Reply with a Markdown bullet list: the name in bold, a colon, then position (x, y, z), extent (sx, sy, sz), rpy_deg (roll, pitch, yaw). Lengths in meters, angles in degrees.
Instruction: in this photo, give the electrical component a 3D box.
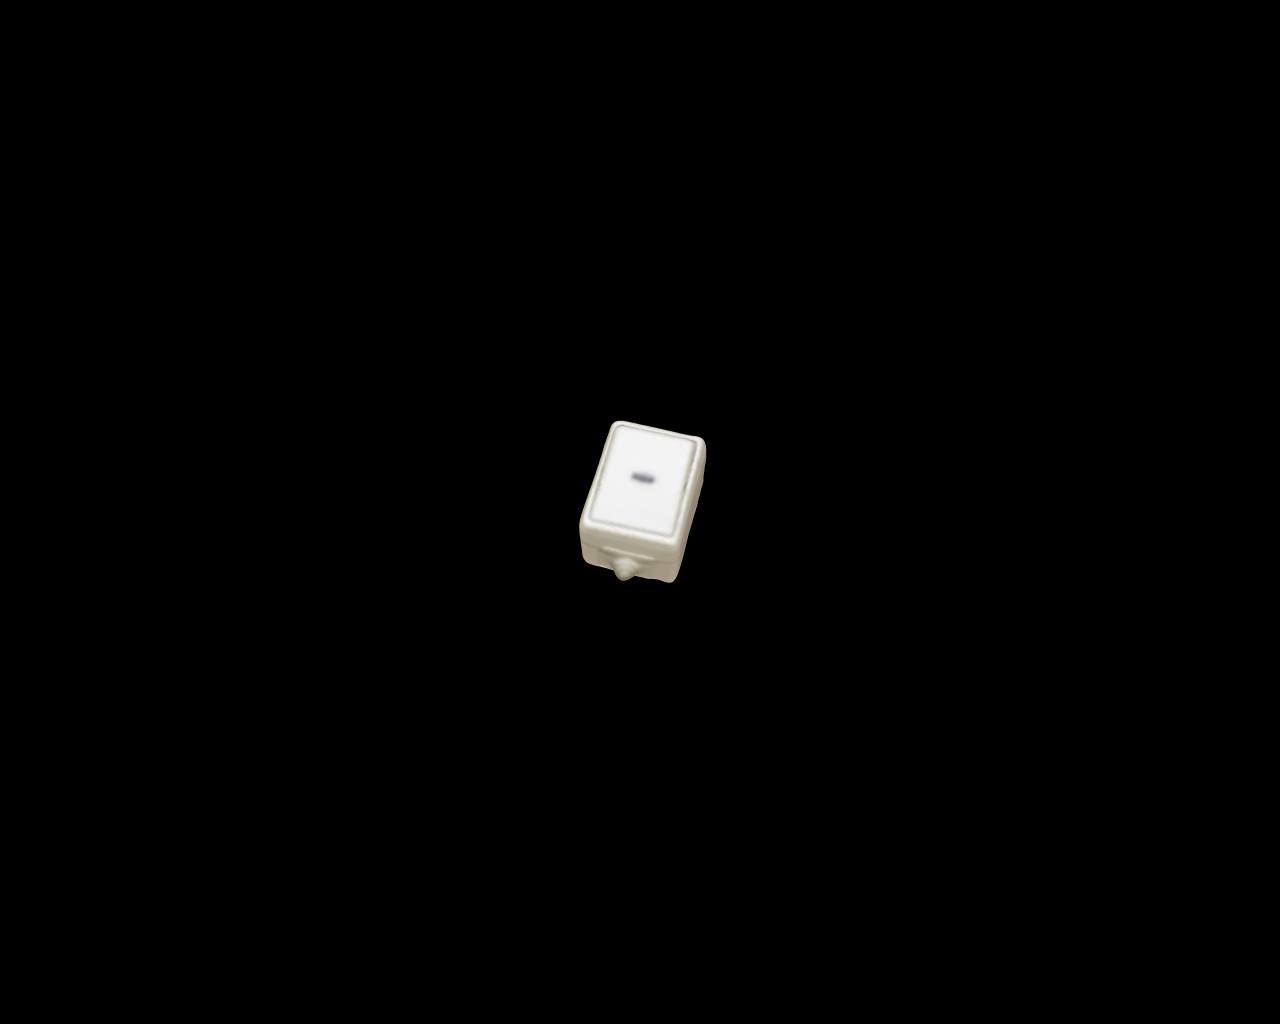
- **electrical component**: position (0.001, -0.003, 0.650), extent (0.062, 0.096, 0.061), rpy_deg (13, -28, 7)
